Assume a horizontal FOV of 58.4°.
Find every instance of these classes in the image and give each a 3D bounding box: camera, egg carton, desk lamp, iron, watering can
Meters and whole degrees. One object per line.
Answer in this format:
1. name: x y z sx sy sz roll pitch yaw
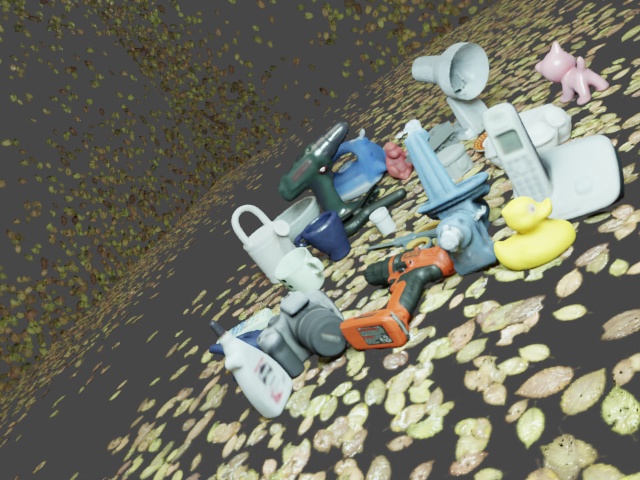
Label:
1. camera: -0.024 0.146 0.918 0.143 0.101 0.136 -42 18 -13
2. egg carton: 0.375 -0.186 1.037 0.107 0.069 0.150 -47 19 -27
3. desk lamp: 0.310 -0.340 1.319 0.118 0.214 0.202 -42 18 -15
4. iron: 0.066 -0.190 1.542 0.257 0.142 0.119 -25 21 34
5. watering can: -0.126 -0.002 1.345 0.172 0.194 0.101 -28 20 29

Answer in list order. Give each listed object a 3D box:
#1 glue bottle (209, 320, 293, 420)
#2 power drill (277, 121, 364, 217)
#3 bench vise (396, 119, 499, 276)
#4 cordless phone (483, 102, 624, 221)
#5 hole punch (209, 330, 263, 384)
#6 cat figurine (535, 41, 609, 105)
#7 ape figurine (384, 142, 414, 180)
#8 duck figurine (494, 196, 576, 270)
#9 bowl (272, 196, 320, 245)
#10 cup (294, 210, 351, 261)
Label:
1. glue bottle: -0.110 0.186 0.862 0.037 0.173 0.078 -28 20 27
2. power drill: 0.023 -0.143 1.390 0.229 0.209 0.075 -35 17 8
3. bench vise: 0.194 -0.072 0.844 0.121 0.220 0.207 -34 18 11
4. cordless phone: 0.313 -0.116 0.780 0.147 0.185 0.094 -21 24 42
5. hole punch: -0.130 0.194 1.021 0.101 0.091 0.108 -47 20 -29
6. cat figurine: 0.482 -0.331 1.116 0.067 0.118 0.127 -37 17 2
7. ape figurine: 0.189 -0.199 1.404 0.078 0.092 0.076 -38 17 -1
8. duck figurine: 0.275 -0.016 0.766 0.104 0.086 0.077 -30 19 23
9. bowl: -0.058 -0.038 1.509 0.167 0.075 0.167 -34 17 13
10. cup: 0.011 0.004 1.225 0.117 0.095 0.092 -30 19 22
